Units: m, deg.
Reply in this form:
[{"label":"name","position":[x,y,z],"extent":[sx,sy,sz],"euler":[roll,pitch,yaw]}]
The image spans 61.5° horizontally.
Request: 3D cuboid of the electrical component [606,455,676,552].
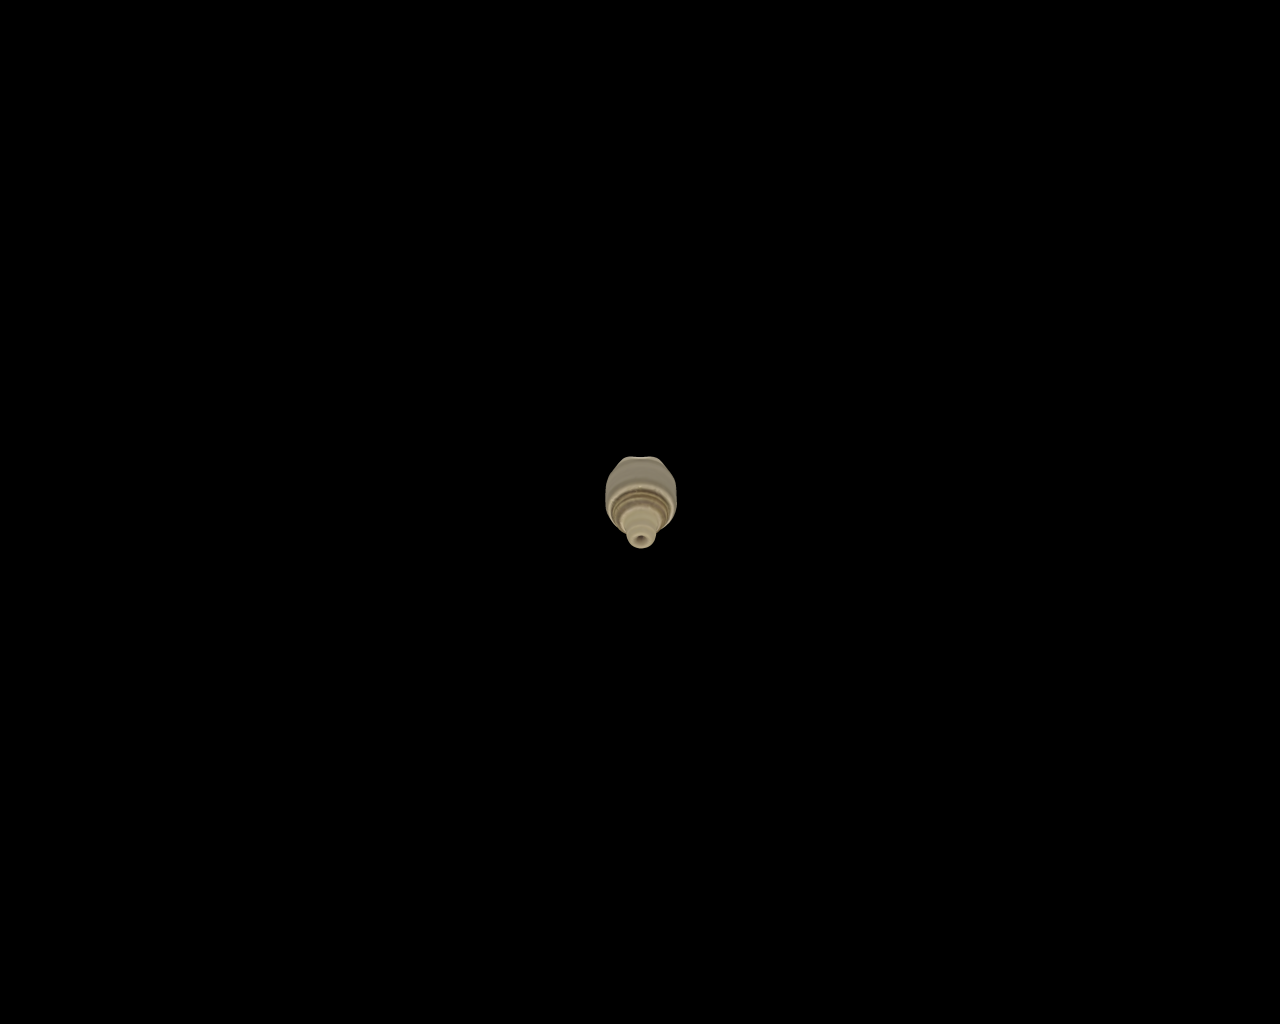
[{"label":"electrical component","position":[0.001,-0.003,0.650],"extent":[0.043,0.043,0.062],"euler":[0,41,0]}]
